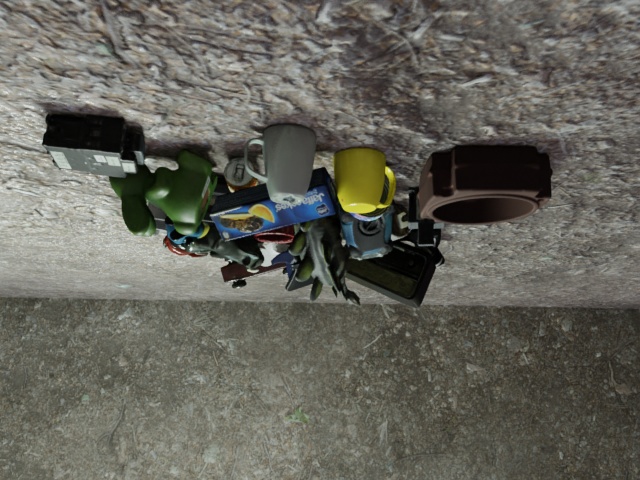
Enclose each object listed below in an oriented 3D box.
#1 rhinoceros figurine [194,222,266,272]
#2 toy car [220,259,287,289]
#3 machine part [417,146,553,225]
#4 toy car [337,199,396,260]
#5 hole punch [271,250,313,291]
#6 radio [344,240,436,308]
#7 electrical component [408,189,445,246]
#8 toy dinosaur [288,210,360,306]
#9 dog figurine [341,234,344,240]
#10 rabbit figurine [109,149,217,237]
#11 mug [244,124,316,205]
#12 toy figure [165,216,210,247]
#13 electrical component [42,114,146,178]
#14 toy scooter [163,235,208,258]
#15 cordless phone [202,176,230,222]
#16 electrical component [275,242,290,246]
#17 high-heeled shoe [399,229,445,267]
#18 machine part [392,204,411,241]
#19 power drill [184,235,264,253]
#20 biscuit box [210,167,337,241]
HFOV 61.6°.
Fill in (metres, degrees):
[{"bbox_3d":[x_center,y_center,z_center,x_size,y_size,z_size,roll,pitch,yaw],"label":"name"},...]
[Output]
[{"bbox_3d":[-0.184,0.012,1.149,0.112,0.073,0.190,11,166,25],"label":"rhinoceros figurine"},{"bbox_3d":[-0.155,0.063,1.390,0.202,0.089,0.053,-17,-176,0],"label":"toy car"},{"bbox_3d":[0.280,-0.087,0.934,0.201,0.087,0.201,1,166,1],"label":"machine part"},{"bbox_3d":[0.092,-0.045,1.075,0.109,0.103,0.161,-11,122,0],"label":"toy car"},{"bbox_3d":[-0.043,0.047,1.281,0.142,0.092,0.115,-11,147,-38],"label":"hole punch"},{"bbox_3d":[0.164,0.064,1.332,0.230,0.131,0.073,23,165,28],"label":"radio"},{"bbox_3d":[0.210,-0.043,1.057,0.075,0.119,0.047,-4,166,11],"label":"electrical component"},{"bbox_3d":[-0.002,-0.003,1.077,0.105,0.199,0.470,-15,130,17],"label":"toy dinosaur"},{"bbox_3d":[-0.032,0.014,1.413,0.191,0.121,0.172,15,138,25],"label":"dog figurine"},{"bbox_3d":[-0.278,-0.081,0.914,0.170,0.159,0.121,17,176,-1],"label":"rabbit figurine"},{"bbox_3d":[-0.058,-0.111,0.805,0.109,0.107,0.081,4,165,-20],"label":"mug"},{"bbox_3d":[-0.282,-0.030,1.159,0.089,0.082,0.180,8,-179,-7],"label":"toy figure"},{"bbox_3d":[-0.334,-0.140,0.811,0.134,0.058,0.115,4,169,-16],"label":"electrical component"},{"bbox_3d":[-0.345,0.009,1.433,0.184,0.075,0.135,7,168,-44],"label":"toy scooter"},{"bbox_3d":[-0.217,-0.076,1.082,0.146,0.088,0.184,7,177,-31],"label":"cordless phone"},{"bbox_3d":[-0.052,-0.026,1.217,0.078,0.102,0.045,20,174,38],"label":"electrical component"},{"bbox_3d":[0.299,0.013,1.375,0.145,0.086,0.248,-12,158,42],"label":"high-heeled shoe"},{"bbox_3d":[0.135,-0.026,1.231,0.079,0.079,0.243,6,167,-22],"label":"machine part"},{"bbox_3d":[-0.207,-0.013,1.330,0.232,0.086,0.207,-2,177,-31],"label":"power drill"},{"bbox_3d":[-0.075,-0.058,0.885,0.203,0.063,0.059,-14,123,13],"label":"biscuit box"}]
